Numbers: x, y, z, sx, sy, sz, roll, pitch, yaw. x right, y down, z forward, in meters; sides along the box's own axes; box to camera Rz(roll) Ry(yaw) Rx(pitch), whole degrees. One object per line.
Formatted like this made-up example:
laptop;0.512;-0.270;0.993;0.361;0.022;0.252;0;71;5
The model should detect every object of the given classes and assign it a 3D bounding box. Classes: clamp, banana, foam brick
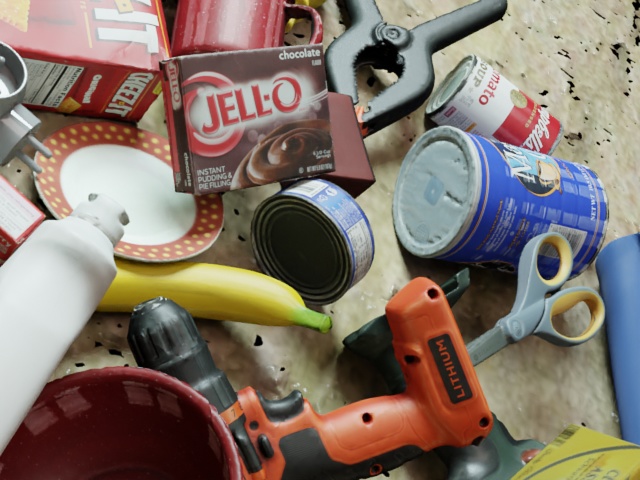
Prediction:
clamp;0.069;-0.163;0.900;0.164;0.036;0.210;13;56;3
banana;-0.093;0.031;0.676;0.197;0.070;0.037;7;88;-19
foam brick;-0.001;-0.067;0.808;0.051;0.053;0.078;2;62;-35

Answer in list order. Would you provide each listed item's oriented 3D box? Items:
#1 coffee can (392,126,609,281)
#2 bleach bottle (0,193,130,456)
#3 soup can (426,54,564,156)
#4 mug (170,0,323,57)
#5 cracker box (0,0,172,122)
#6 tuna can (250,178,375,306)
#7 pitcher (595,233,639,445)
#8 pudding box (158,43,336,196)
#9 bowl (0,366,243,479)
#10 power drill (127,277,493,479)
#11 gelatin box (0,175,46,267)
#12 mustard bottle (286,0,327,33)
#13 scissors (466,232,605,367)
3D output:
coffee can;0.144;-0.026;0.852;0.140;0.103;0.103;11;58;-31
bleach bottle;-0.173;0.074;0.537;0.068;0.103;0.250;40;61;-15
soup can;0.151;-0.106;0.930;0.102;0.069;0.068;36;49;-12
mug;-0.056;-0.147;0.783;0.117;0.093;0.081;1;62;7
cracker box;-0.214;-0.175;0.707;0.213;0.072;0.164;4;62;-35
tuna can;-0.005;0.001;0.742;0.086;0.086;0.033;52;45;1
pitcher;0.306;0.121;0.875;0.149;0.145;0.243;12;60;-16
pudding box;-0.048;-0.082;0.717;0.113;0.039;0.090;-13;102;-33
bowl;-0.114;0.150;0.565;0.162;0.055;0.162;-5;54;7
power drill;-0.004;0.093;0.641;0.187;0.057;0.184;-24;97;-9
gelatin box;-0.210;-0.020;0.615;0.089;0.073;0.030;43;49;-7
mustard bottle;-0.025;-0.248;0.895;0.096;0.058;0.191;20;54;-22
scissors;0.135;0.044;0.760;0.201;0.016;0.096;-4;77;-40
